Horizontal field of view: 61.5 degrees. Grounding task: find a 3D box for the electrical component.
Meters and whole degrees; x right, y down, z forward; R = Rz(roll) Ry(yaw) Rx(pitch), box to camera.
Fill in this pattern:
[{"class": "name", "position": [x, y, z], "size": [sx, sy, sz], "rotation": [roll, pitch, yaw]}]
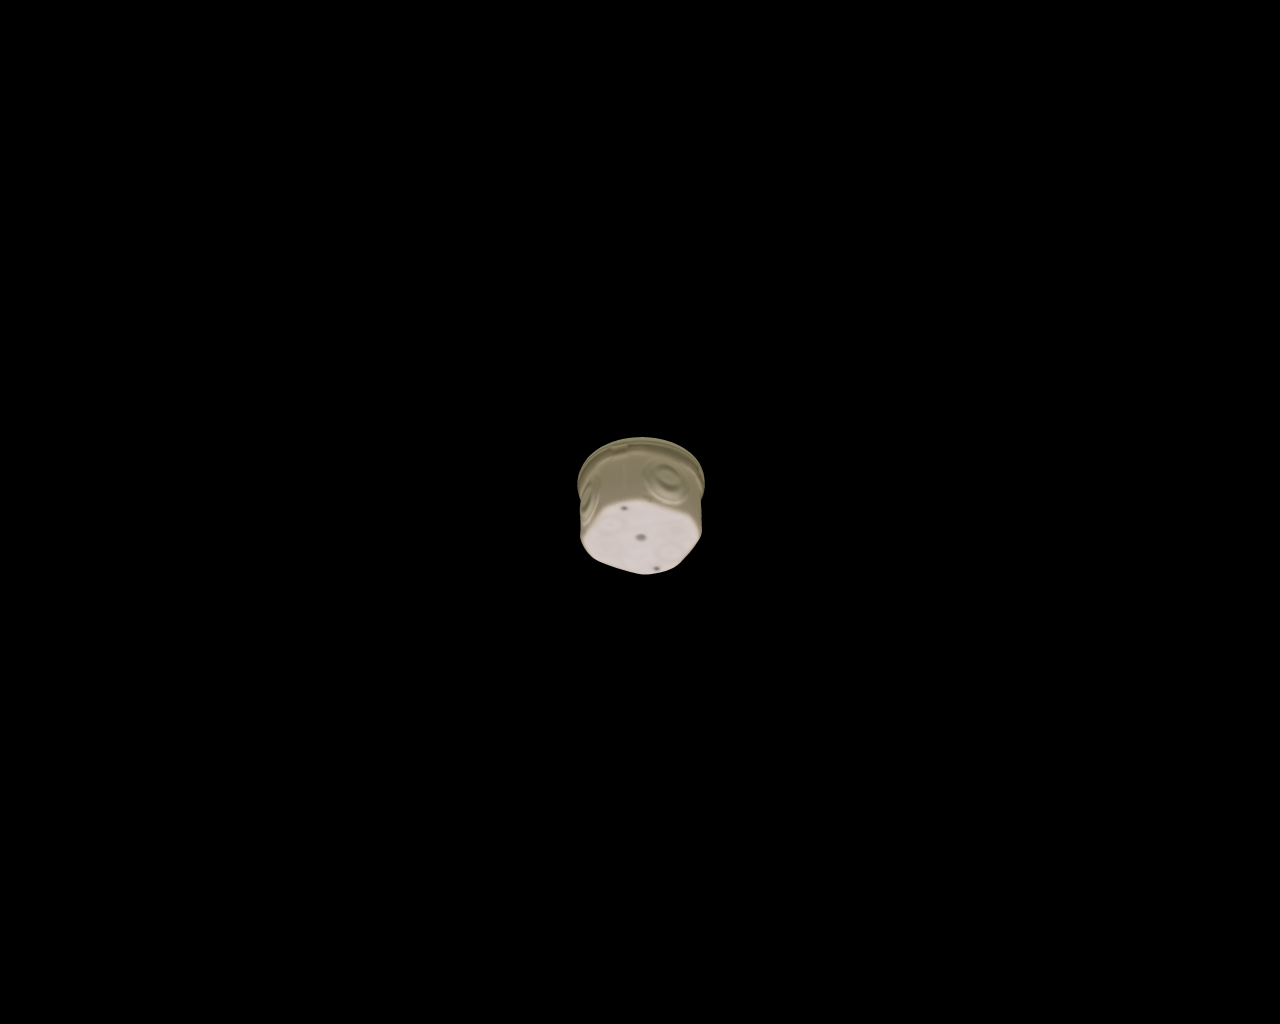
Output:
[{"class": "electrical component", "position": [0.001, -0.003, 0.650], "size": [0.080, 0.051, 0.080], "rotation": [0, -41, 0]}]
